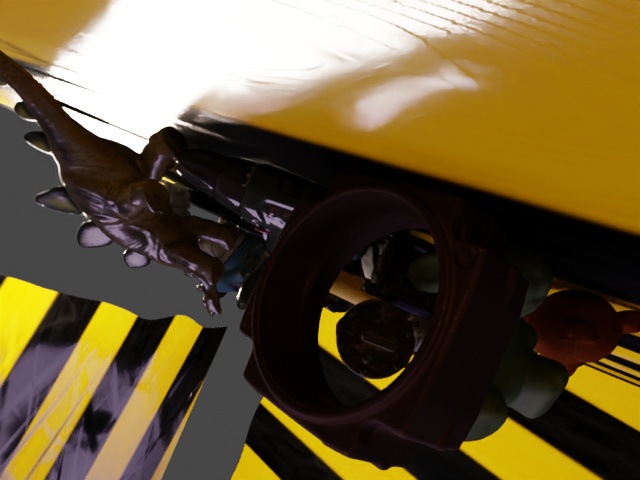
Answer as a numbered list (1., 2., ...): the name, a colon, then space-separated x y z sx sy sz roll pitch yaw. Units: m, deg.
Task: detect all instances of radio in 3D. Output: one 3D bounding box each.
1. radio: -0.101 -0.050 0.799 0.230 0.073 0.131 18 175 46

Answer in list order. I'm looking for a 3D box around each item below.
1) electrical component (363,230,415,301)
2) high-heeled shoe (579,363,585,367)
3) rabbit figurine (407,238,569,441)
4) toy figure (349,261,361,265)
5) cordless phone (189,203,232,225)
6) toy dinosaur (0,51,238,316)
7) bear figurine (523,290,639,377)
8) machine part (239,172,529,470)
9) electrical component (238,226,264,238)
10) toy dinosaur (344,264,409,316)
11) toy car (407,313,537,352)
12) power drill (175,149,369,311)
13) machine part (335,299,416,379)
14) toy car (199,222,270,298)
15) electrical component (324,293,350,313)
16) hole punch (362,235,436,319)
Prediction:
1. electrical component: 0.077 0.024 0.616 0.045 0.102 0.078 22 151 -7
2. high-heeled shoe: 0.425 0.159 0.858 0.248 0.086 0.145 4 159 -39
3. rabbit figurine: 0.156 0.064 0.484 0.121 0.170 0.159 -6 -143 -16
4. toy figure: -0.004 0.001 0.907 0.180 0.082 0.089 22 180 -30
5. cordless phone: -0.206 -0.039 1.039 0.184 0.146 0.089 21 170 -24
6. toy dinosaur: -0.250 -0.062 0.656 0.199 0.105 0.470 -5 130 26
7. bear figurine: 0.233 0.102 0.588 0.120 0.131 0.196 -7 -163 -29
8. machine part: 0.038 0.054 0.425 0.201 0.201 0.087 20 171 47
9. electrical component: -0.112 -0.044 0.964 0.119 0.075 0.047 15 171 41
10. toy dinosaur: 0.167 0.135 0.824 0.404 0.192 0.131 53 174 -10
11. toy car: 0.209 0.148 0.729 0.202 0.056 0.073 19 -153 -5
12. power drill: -0.059 0.000 0.644 0.232 0.207 0.086 16 -141 7
13. machine part: 0.058 0.103 0.589 0.079 0.079 0.243 23 177 8
14. toy car: -0.144 0.024 0.830 0.103 0.109 0.162 44 160 -20
15. electrical component: 0.001 0.078 0.938 0.115 0.058 0.134 28 -179 13
16. hole punch: 0.118 0.044 0.729 0.142 0.092 0.116 20 -179 -21
